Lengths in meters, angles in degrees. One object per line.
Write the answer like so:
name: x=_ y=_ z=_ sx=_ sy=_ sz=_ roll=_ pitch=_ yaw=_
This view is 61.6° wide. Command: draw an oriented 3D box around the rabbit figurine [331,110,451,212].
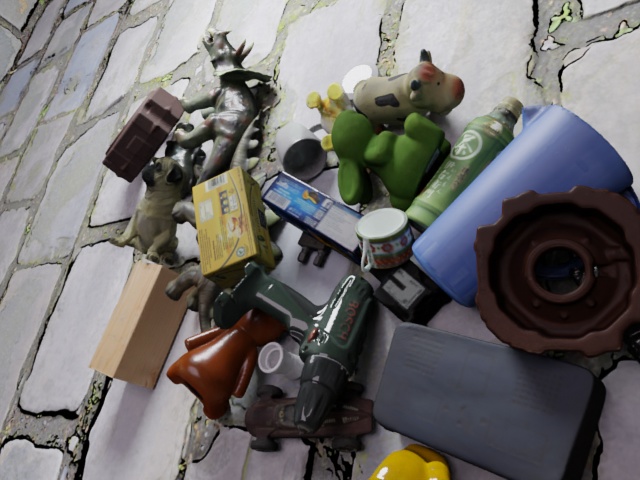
rabbit figurine: x=0.089 y=-0.124 z=0.809 sx=0.170 sy=0.121 sz=0.159 roll=30 pitch=104 yaw=20

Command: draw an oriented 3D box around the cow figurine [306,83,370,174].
cow figurine: x=0.043 y=-0.173 z=0.903 sx=0.068 sy=0.098 sz=0.167 roll=-23 pitch=82 yaw=17

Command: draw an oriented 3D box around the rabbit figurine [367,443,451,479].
rabbit figurine: x=0.128 y=0.291 z=0.536 sx=0.173 sy=0.162 sz=0.122 roll=32 pitch=73 yaw=26

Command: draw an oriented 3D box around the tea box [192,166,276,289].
tea box: x=-0.139 y=-0.020 z=0.854 sx=0.098 sy=0.068 sz=0.170 roll=-21 pitch=61 yaw=15

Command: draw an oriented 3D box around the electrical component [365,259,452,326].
electrical component: x=0.112 y=0.065 z=0.735 sx=0.075 sy=0.047 sz=0.119 roll=-51 pitch=45 yaw=-1

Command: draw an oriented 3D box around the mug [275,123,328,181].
mug: x=-0.033 y=-0.176 z=0.971 sx=0.109 sy=0.080 sz=0.107 roll=-41 pitch=40 yaw=7

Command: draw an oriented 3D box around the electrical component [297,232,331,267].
electrical component: x=-0.002 y=-0.003 z=0.881 sx=0.063 sy=0.021 sz=0.094 roll=10 pitch=70 yaw=41

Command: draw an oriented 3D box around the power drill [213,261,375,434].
power drill: x=-0.041 y=0.121 z=0.727 sx=0.208 sy=0.085 sz=0.232 roll=18 pitch=51 yaw=25

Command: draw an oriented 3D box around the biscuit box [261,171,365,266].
biscuit box: x=0.001 y=-0.035 z=0.838 sx=0.203 sy=0.062 sz=0.059 roll=31 pitch=80 yaw=33

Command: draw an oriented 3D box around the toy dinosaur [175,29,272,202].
toy dinosaur: x=-0.188 y=-0.245 z=1.110 sx=0.192 sy=0.131 sz=0.405 roll=-19 pitch=62 yaw=22

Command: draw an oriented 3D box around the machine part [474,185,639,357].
machine part: x=0.243 y=0.032 z=0.541 sx=0.180 sy=0.056 sz=0.179 roll=-4 pitch=82 yaw=28

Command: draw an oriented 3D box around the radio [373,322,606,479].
radio: x=0.178 y=0.181 z=0.599 sx=0.230 sy=0.073 sz=0.131 roll=8 pitch=71 yaw=42

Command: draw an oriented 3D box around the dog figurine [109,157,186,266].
dog figurine: x=-0.307 y=-0.058 z=1.053 sx=0.190 sy=0.121 sz=0.172 roll=-66 pitch=10 yaw=-4

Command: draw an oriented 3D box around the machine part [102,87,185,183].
machine part: x=-0.404 y=-0.245 z=1.234 sx=0.201 sy=0.087 sz=0.202 roll=-47 pitch=21 yaw=16

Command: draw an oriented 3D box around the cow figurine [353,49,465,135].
cow figurine: x=0.135 y=-0.227 z=0.838 sx=0.195 sy=0.127 sz=0.085 roll=9 pitch=73 yaw=43

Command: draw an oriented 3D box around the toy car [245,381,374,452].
toy car: x=-0.021 y=0.240 z=0.731 sx=0.202 sy=0.053 sz=0.089 roll=-13 pitch=54 yaw=33

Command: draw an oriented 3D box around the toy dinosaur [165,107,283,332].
toy dinosaur: x=-0.161 y=-0.027 z=0.968 sx=0.199 sy=0.105 sz=0.471 roll=-9 pitch=68 yaw=25

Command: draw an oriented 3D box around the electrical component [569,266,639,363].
electrical component: x=0.352 y=0.044 z=0.557 sx=0.134 sy=0.058 sz=0.115 roll=-38 pitch=49 yaw=14

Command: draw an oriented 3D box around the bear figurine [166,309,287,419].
bear figurine: x=-0.131 y=0.162 z=0.834 sx=0.196 sy=0.120 sz=0.132 roll=-48 pitch=-4 yaw=-31

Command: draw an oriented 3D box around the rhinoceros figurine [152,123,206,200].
rhinoceros figurine: x=-0.307 y=-0.180 z=1.186 sx=0.112 sy=0.073 sz=0.190 roll=-26 pitch=51 yaw=25
